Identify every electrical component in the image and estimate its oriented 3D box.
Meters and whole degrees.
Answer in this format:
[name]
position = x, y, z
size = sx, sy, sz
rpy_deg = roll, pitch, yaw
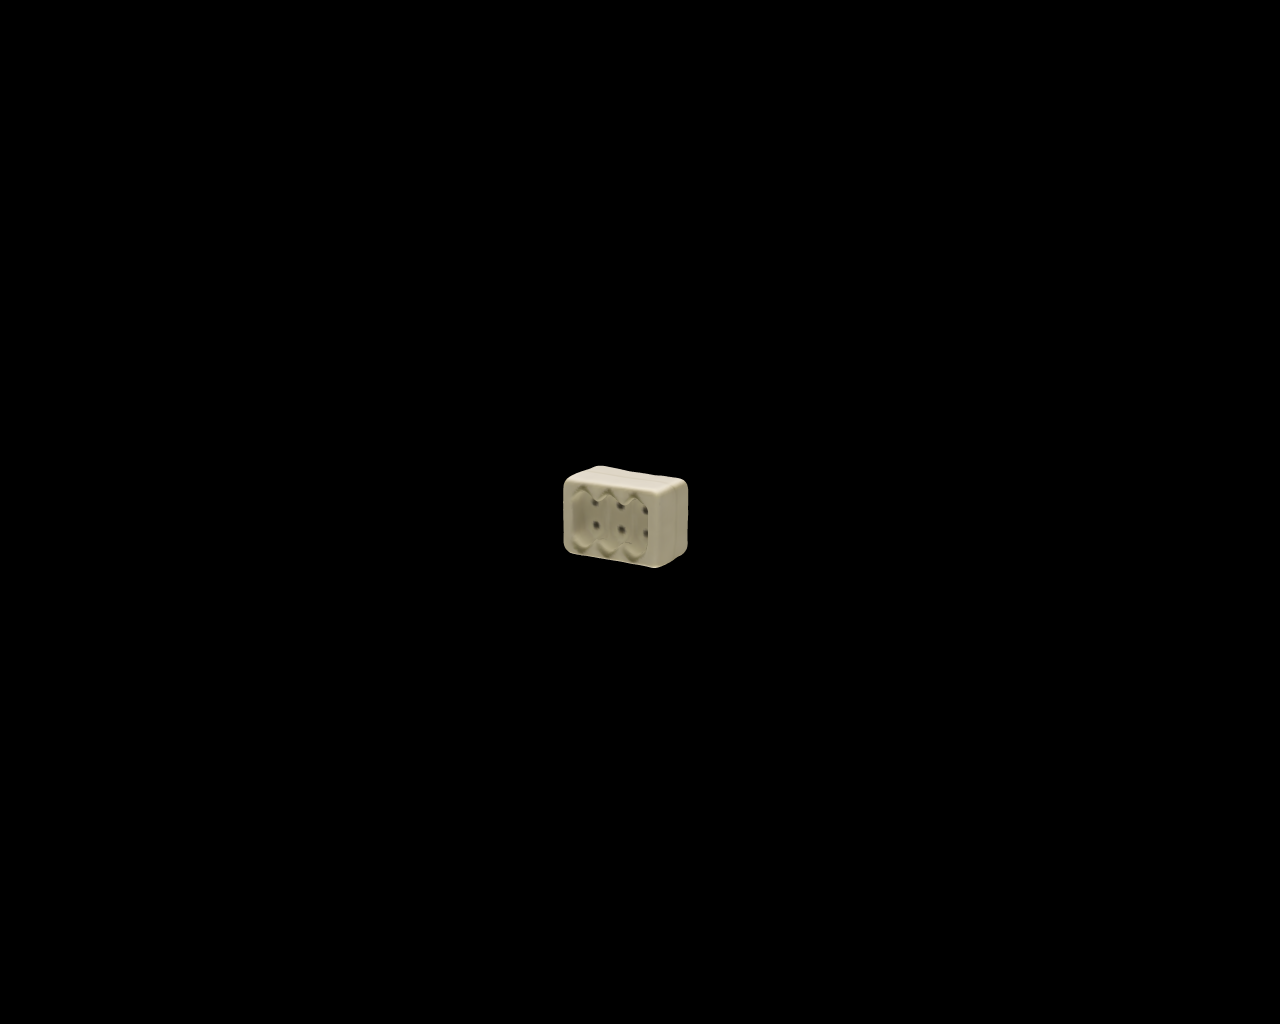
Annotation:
[electrical component]
position = 0.001, -0.003, 0.650
size = 0.066, 0.047, 0.077
rpy_deg = 9, 19, 29
